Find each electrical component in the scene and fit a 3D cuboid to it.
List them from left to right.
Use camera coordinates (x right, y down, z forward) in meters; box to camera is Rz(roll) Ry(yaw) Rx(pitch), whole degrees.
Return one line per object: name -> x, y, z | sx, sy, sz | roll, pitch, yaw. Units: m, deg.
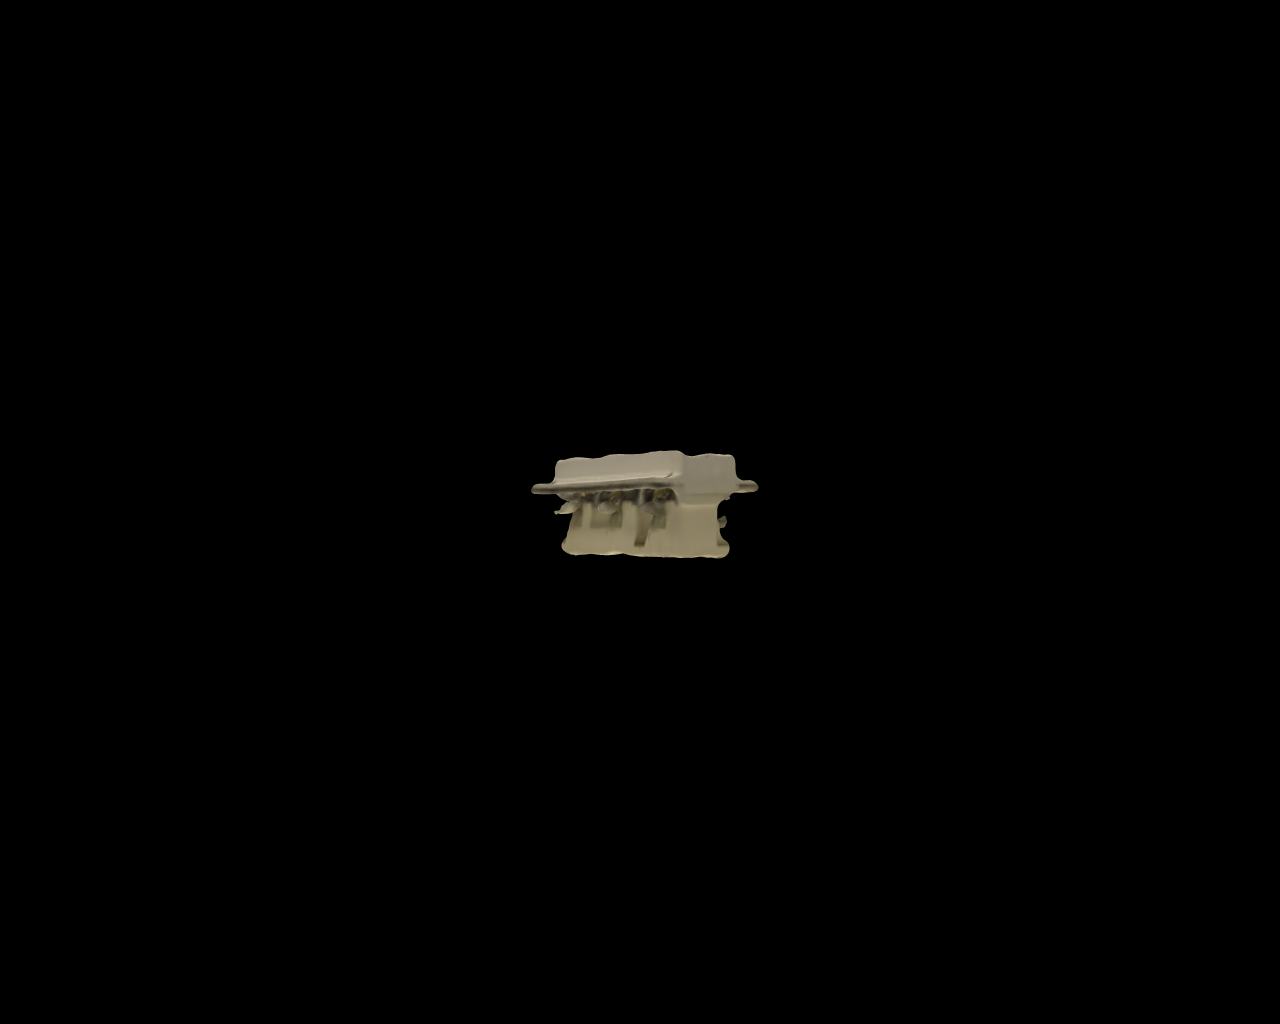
electrical component -> 0.001, -0.003, 0.650 | 0.079, 0.063, 0.121 | 0, 0, -39
